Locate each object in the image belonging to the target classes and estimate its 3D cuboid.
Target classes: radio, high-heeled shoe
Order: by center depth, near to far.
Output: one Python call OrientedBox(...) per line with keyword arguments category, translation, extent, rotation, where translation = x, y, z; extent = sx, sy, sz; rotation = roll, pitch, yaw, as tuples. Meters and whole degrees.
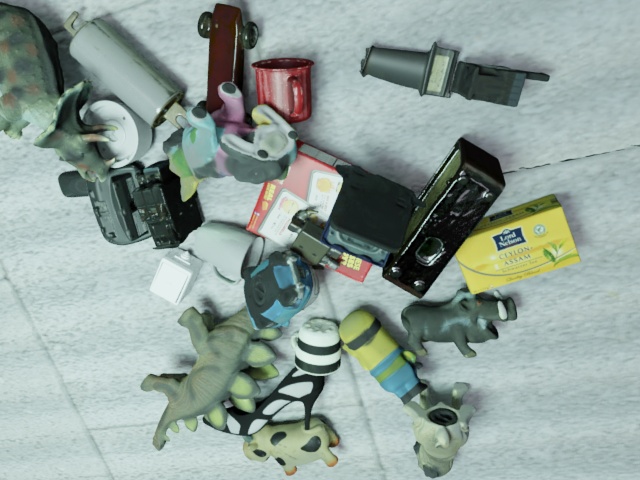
OrientedBox(category="radio", translation=(0.180, -0.030, 0.812), extent=(0.073, 0.131, 0.229), rotation=(29, 116, -3))
OrientedBox(category="high-heeled shoe", translation=(-0.113, 0.293, 1.035), extent=(0.249, 0.086, 0.145), rotation=(-3, 85, 10))

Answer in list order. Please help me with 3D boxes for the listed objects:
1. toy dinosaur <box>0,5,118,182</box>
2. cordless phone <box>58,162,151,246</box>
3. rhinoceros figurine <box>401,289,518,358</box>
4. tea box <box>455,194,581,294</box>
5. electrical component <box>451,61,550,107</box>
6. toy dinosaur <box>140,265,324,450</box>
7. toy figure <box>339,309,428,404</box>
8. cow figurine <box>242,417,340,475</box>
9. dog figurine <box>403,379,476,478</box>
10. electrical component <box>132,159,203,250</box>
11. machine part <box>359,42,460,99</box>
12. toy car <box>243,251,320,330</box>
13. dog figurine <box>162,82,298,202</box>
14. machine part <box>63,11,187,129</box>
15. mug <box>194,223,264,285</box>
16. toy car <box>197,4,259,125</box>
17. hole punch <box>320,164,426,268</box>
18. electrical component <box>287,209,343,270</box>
OrientedBox(category="toy dinosaur", translation=(-0.460, -0.272, 0.831), extent=(0.192, 0.131, 0.404), rotation=(-26, 87, 12))
OrientedBox(category="cordless phone", translation=(-0.391, -0.062, 0.966), extent=(0.184, 0.089, 0.146), rotation=(1, 114, 24))
OrientedBox(category="rhinoceros figurine", translation=(0.234, 0.135, 0.910), extent=(0.190, 0.073, 0.112), rotation=(-8, 100, 17))
OrientedBox(category="tea box", translation=(0.300, 0.008, 0.838), extent=(0.170, 0.068, 0.098), rotation=(-22, 107, 21))
OrientedBox(category="electrical component", translation=(0.252, -0.216, 0.748), extent=(0.119, 0.075, 0.047), rotation=(4, 115, -12))
OrientedBox(category="toy dinosaur", translation=(-0.172, 0.209, 0.983), extent=(0.199, 0.105, 0.471), rotation=(34, 98, 13))
OrientedBox(category="toy figure", translation=(0.109, 0.197, 0.931), extent=(0.180, 0.082, 0.089), rotation=(50, 161, 17))
OrientedBox(category="cow figurine", translation=(-0.071, 0.405, 1.082), extent=(0.195, 0.085, 0.127), rotation=(-19, 113, 21))
OrientedBox(category="dog figurine", translation=(0.214, 0.371, 0.961), extent=(0.121, 0.172, 0.190), rotation=(5, 107, 22))
OrientedBox(category="electrical component", translation=(-0.254, -0.065, 0.903), extent=(0.058, 0.115, 0.134), rotation=(-8, 113, 13))
OrientedBox(category="machine part", translation=(0.128, -0.251, 0.783), extent=(0.139, 0.039, 0.084), rotation=(9, 123, 6))
OrientedBox(category="toy car", translation=(-0.055, 0.078, 0.882), extent=(0.161, 0.103, 0.109), rotation=(-41, 61, 45))
OrientedBox(category="dog figurine", translation=(-0.148, -0.123, 0.820), extent=(0.191, 0.108, 0.219), rotation=(35, 146, -6))
OrientedBox(category="machine part", translation=(-0.304, -0.262, 0.850), extent=(0.243, 0.079, 0.079), rotation=(41, 115, -8))
OrientedBox(category="mug", translation=(-0.166, 0.021, 0.946), extent=(0.107, 0.081, 0.109), rotation=(25, 124, 14))
OrientedBox(category="toy car", translation=(-0.144, -0.255, 0.831), extent=(0.089, 0.053, 0.201), rotation=(18, 120, 16))
OrientedBox(category="hole punch", translation=(0.069, -0.031, 0.783), extent=(0.142, 0.116, 0.092), rotation=(22, 153, 1))
OrientedBox(category="electrical component", translation=(-0.003, -0.003, 0.837), extent=(0.102, 0.045, 0.078), rotation=(28, 146, 1))
